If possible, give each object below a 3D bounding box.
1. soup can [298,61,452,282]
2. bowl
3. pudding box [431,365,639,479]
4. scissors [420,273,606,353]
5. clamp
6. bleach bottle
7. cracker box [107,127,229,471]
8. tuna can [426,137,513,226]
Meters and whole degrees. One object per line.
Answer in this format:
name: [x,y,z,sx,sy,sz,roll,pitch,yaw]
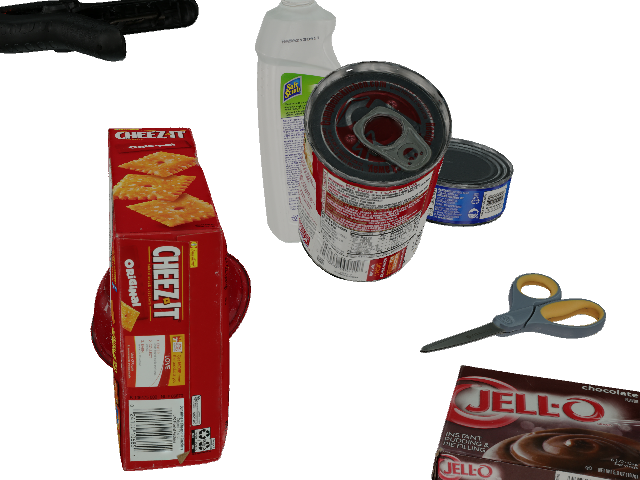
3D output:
soup can: [0.023,-0.030,0.527,0.068,0.068,0.102,0,-29,-3]
bowl: [-0.150,0.047,0.999,0.162,0.162,0.055,0,-43,21]
pudding box: [0.127,0.116,0.612,0.113,0.039,0.090,9,28,13]
scissors: [0.157,0.062,0.933,0.201,0.016,0.096,-2,32,-23]
clamp: [-0.179,-0.163,0.799,0.172,0.039,0.120,11,23,29]
bleach bottle: [-0.009,-0.124,1.015,0.102,0.251,0.068,-12,31,-17]
cracker box: [-0.108,0.029,0.734,0.072,0.164,0.214,-2,23,-11]
tuna can: [0.093,-0.043,0.764,0.086,0.034,0.086,5,27,-3]
